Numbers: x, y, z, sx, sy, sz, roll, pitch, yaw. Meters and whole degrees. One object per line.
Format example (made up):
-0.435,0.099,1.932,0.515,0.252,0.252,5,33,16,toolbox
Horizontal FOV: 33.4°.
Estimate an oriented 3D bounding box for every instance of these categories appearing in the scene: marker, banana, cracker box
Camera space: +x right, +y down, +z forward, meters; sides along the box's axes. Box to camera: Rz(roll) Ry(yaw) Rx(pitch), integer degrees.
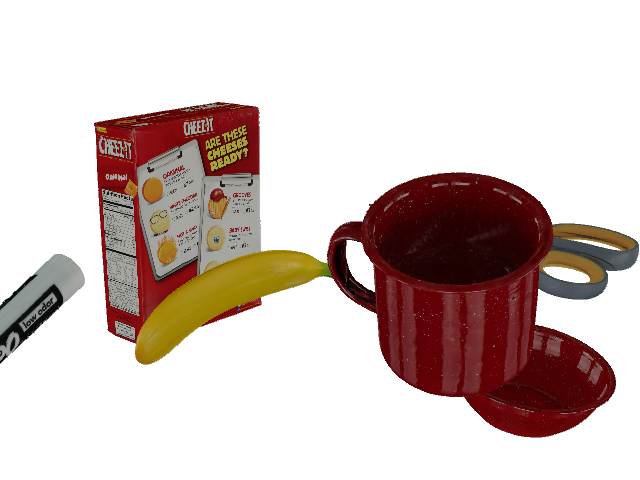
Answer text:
-0.143,0.049,0.441,0.020,0.020,0.121,0,36,39,marker
-0.081,0.051,0.882,0.198,0.037,0.069,-23,-51,14,banana
-0.138,-0.021,1.063,0.072,0.214,0.163,13,20,39,cracker box

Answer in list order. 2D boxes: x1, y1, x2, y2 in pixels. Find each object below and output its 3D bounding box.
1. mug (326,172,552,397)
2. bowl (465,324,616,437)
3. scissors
0.058,0.023,0.547,0.117,0.081,0.093,11,42,20,mug
0.198,0.141,1.029,0.162,0.055,0.162,4,26,-2,bowl
0.123,0.005,0.764,0.202,0.016,0.096,6,30,14,scissors
